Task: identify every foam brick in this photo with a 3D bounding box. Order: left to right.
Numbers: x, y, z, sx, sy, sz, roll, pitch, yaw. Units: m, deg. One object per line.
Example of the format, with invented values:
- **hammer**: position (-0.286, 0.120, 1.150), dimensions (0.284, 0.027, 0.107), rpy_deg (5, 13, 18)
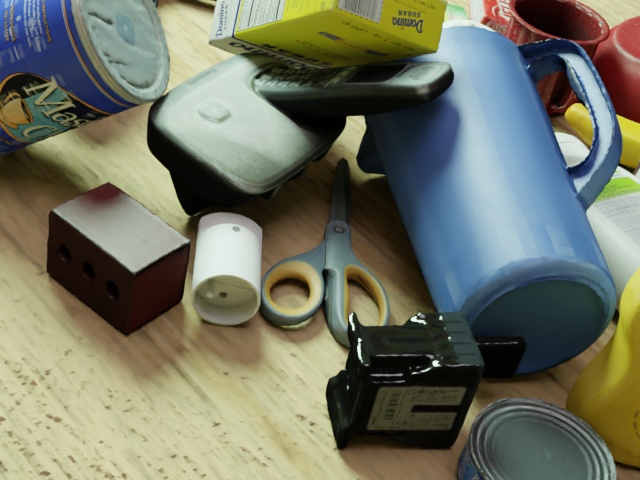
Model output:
- **foam brick**: position (-0.127, 0.010, 0.671), dimensions (0.078, 0.053, 0.051), rpy_deg (34, 43, 23)

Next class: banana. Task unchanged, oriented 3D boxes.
- **banana**: position (0.309, -0.086, 0.923), dimensions (0.197, 0.037, 0.069), rpy_deg (-2, 67, -10)

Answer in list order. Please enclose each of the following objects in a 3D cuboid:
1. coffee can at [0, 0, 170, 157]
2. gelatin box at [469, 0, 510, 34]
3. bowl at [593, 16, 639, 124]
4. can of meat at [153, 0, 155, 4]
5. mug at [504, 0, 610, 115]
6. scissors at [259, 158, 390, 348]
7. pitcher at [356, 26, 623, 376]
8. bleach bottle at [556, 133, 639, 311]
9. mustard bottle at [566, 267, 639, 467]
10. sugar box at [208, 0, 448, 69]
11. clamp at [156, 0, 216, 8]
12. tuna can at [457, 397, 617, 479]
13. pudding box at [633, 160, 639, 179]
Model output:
- **coffee can**: position (-0.188, -0.122, 0.723), dimensions (0.140, 0.102, 0.102), rpy_deg (-16, 32, 22)
- **gelatin box**: position (0.187, -0.218, 1.054), dimensions (0.073, 0.030, 0.089), rpy_deg (19, 37, -10)
- **bowl**: position (0.314, -0.162, 0.987), dimensions (0.162, 0.055, 0.162), rpy_deg (-2, 42, 2)
- **can of meat**: position (-0.172, -0.159, 0.839), dimensions (0.057, 0.084, 0.102), rpy_deg (24, 40, 11)
- **mug**: position (0.207, -0.159, 0.957), dimensions (0.093, 0.082, 0.117), rpy_deg (-3, 42, -21)
- **scissors**: position (-0.005, 0.001, 0.749), dimensions (0.096, 0.016, 0.202), rpy_deg (1, 40, -16)
- **pitcher**: position (0.124, -0.035, 0.735), dimensions (0.144, 0.149, 0.243), rpy_deg (5, 43, -16)
- **bleach bottle**: position (0.228, -0.010, 0.798), dimensions (0.102, 0.068, 0.251), rpy_deg (-8, 41, -26)
- **mustard bottle**: position (0.217, 0.052, 0.613), dimensions (0.096, 0.192, 0.058), rpy_deg (11, 39, -4)
- **sugar box**: position (0.000, -0.157, 0.777), dimensions (0.093, 0.048, 0.177), rpy_deg (15, -8, -31)
- **clamp**: position (-0.154, -0.238, 0.977), dimensions (0.210, 0.036, 0.164), rpy_deg (33, 42, 26)
- **tuna can**: position (0.123, 0.133, 0.612), dimensions (0.086, 0.034, 0.086), rpy_deg (9, 39, -7)
- **pudding box**: position (0.318, -0.025, 0.861), dimensions (0.113, 0.039, 0.090), rpy_deg (-3, 42, -21)
